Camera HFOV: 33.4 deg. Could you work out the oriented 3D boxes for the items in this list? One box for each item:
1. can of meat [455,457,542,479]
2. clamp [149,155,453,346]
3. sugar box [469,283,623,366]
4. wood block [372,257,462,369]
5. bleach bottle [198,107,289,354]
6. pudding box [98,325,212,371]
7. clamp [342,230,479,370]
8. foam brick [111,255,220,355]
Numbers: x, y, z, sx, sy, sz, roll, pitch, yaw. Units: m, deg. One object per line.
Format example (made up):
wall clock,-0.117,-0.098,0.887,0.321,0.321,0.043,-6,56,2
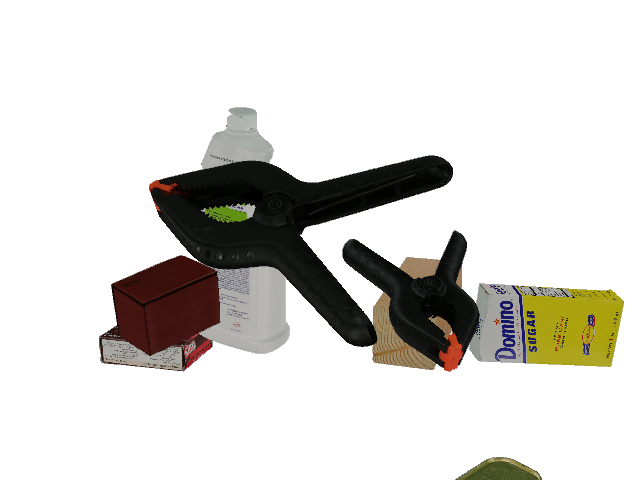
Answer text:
can of meat,0.137,0.243,0.889,0.101,0.084,0.058,-21,28,-37
clamp,-0.019,-0.019,0.742,0.210,0.036,0.164,17,52,26
sugar box,0.280,0.106,1.329,0.176,0.093,0.048,2,18,-10
wood block,0.145,0.102,1.558,0.091,0.090,0.205,5,20,16
bleach bottle,-0.079,-0.013,1.120,0.103,0.251,0.068,14,23,25
pudding box,-0.199,0.124,1.298,0.114,0.039,0.090,2,13,17
clamp,0.103,0.046,0.963,0.120,0.039,0.171,-15,44,-15
foam brick,-0.132,0.054,0.921,0.078,0.051,0.053,-24,32,-35
